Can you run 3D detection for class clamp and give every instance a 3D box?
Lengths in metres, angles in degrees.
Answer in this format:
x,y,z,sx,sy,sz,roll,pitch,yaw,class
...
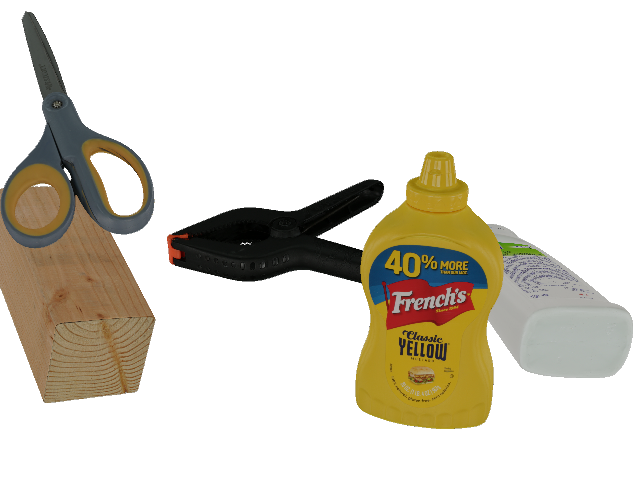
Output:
x,y,z,sx,sy,sz,roll,pitch,yaw,class
-0.026,-0.005,0.932,0.210,0.036,0.164,-1,31,0,clamp

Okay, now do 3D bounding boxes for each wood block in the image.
x,y,z,sx,sy,sz,roll,pitch,yaw,class
-0.235,0.043,0.989,0.090,0.091,0.206,-3,36,-31,wood block

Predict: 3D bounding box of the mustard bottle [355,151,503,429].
x,y,z,sx,sy,sz,roll,pitch,yaw,class
0.075,0.033,0.729,0.096,0.192,0.058,6,22,12,mustard bottle

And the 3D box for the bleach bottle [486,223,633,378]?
x,y,z,sx,sy,sz,roll,pitch,yaw,class
0.191,0.040,0.994,0.102,0.068,0.251,3,21,-11,bleach bottle

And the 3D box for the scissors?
x,y,z,sx,sy,sz,roll,pitch,yaw,class
-0.174,-0.067,0.652,0.096,0.202,0.016,-31,-32,-20,scissors
